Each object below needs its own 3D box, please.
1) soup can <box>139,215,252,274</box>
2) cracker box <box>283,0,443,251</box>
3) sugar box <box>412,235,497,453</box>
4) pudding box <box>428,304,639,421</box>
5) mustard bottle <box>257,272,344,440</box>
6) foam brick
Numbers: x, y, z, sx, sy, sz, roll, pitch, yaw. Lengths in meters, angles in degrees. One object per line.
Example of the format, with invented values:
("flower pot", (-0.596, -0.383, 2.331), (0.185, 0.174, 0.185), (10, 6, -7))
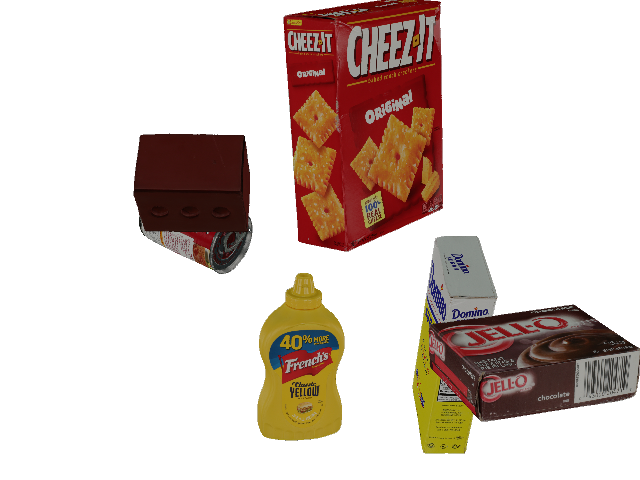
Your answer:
("soup can", (-0.132, -0.015, 1.125), (0.102, 0.068, 0.068), (24, 11, 27))
("cracker box", (0.048, -0.114, 1.017), (0.072, 0.214, 0.163), (12, 23, 39))
("sugar box", (0.114, 0.092, 0.936), (0.048, 0.176, 0.093), (0, 33, -3))
("pudding box", (0.138, 0.078, 0.705), (0.113, 0.039, 0.090), (-5, 17, -14))
("mustard bottle", (-0.021, 0.129, 1.203), (0.096, 0.192, 0.058), (-1, 19, -11))
("foam brick", (-0.091, -0.041, 0.764), (0.078, 0.051, 0.053), (0, -31, 2))
